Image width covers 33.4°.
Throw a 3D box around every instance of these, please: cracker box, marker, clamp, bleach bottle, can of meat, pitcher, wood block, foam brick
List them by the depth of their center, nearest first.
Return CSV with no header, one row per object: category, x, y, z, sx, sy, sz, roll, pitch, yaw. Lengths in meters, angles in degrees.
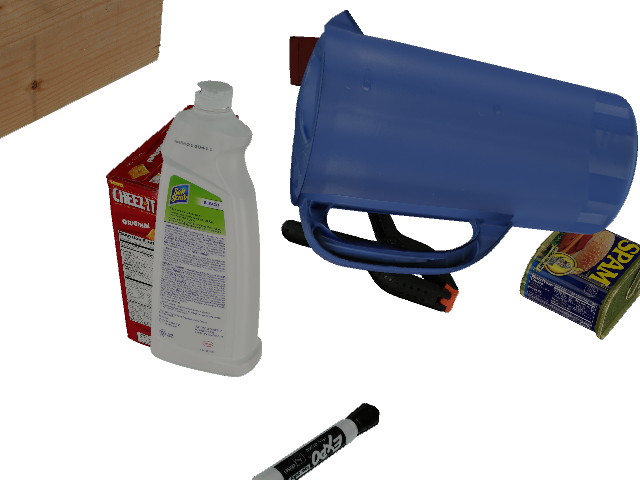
marker,0.000,0.148,0.758,0.020,0.020,0.120,0,20,46
pitcher,0.100,-0.063,0.786,0.242,0.149,0.145,9,32,-7
wood block,-0.238,-0.175,0.918,0.090,0.091,0.205,30,43,21
bleach bottle,-0.092,-0.011,0.923,0.103,0.251,0.068,12,23,11
can of meat,0.241,0.030,0.966,0.084,0.057,0.101,28,47,28
foam brick,0.009,-0.187,1.122,0.078,0.051,0.053,0,11,-10
cracker box,-0.150,-0.013,1.142,0.072,0.214,0.164,15,38,20
clamp,0.067,0.015,1.239,0.164,0.036,0.210,-20,50,-38
